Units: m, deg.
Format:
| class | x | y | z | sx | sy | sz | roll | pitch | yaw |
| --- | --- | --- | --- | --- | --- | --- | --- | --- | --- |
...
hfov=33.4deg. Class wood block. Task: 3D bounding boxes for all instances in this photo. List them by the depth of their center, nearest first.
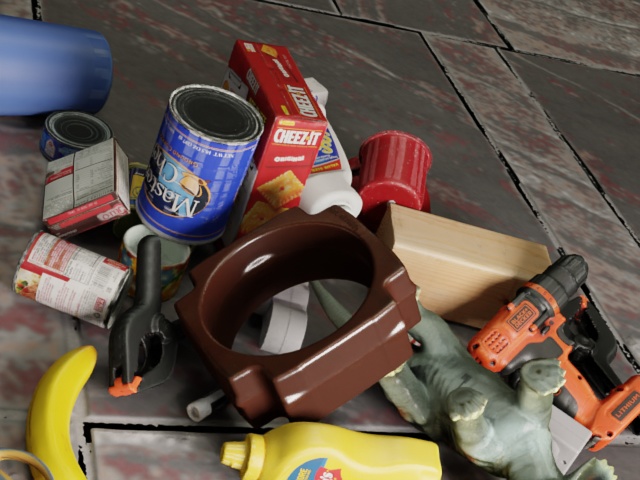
| class | x | y | z | sx | sy | sz | roll | pitch | yaw |
| --- | --- | --- | --- | --- | --- | --- | --- | --- | --- |
| wood block | 0.167 | 0.039 | 1.284 | 0.206 | 0.091 | 0.090 | 15 | 33 | -11 |

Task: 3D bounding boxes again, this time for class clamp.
| class | x | y | z | sx | sy | sz | roll | pitch | yaw |
| --- | --- | --- | --- | --- | --- | --- | --- | --- | --- |
| clamp | -0.156 | 0.091 | 1.051 | 0.120 | 0.039 | 0.171 | 43 | 44 | -31 |
| clamp | 0.301 | 0.135 | 1.278 | 0.164 | 0.036 | 0.210 | 17 | 36 | -5 |

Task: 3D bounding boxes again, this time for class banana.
| class | x | y | z | sx | sy | sz | roll | pitch | yaw |
| --- | --- | --- | --- | --- | --- | --- | --- | --- | --- |
| banana | -0.225 | 0.163 | 0.940 | 0.069 | 0.037 | 0.198 | 19 | 33 | -29 |

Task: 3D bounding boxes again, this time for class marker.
| class | x | y | z | sx | sy | sz | roll | pitch | yaw |
| --- | --- | --- | --- | --- | --- | --- | --- | --- | --- |
| marker | -0.084 | 0.146 | 1.056 | 0.020 | 0.020 | 0.120 | 38 | 37 | 22 |

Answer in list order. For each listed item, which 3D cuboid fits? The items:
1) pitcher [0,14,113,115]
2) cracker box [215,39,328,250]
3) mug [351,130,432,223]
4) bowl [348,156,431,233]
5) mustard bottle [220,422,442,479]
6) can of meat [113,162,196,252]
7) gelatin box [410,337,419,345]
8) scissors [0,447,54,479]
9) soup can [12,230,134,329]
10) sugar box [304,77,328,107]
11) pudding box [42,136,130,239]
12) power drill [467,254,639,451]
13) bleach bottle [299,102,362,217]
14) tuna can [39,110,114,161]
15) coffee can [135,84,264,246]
| class | x | y | z | sx | sy | sz | roll | pitch | yaw |
| --- | --- | --- | --- | --- | --- | --- | --- | --- | --- |
| pitcher | -0.387 | -0.213 | 1.298 | 0.242 | 0.145 | 0.149 | 0 | 52 | -36 |
| cracker box | -0.072 | -0.094 | 1.219 | 0.072 | 0.214 | 0.164 | 3 | 39 | -26 |
| mug | 0.077 | -0.072 | 1.315 | 0.117 | 0.093 | 0.081 | -6 | 48 | 19 |
| bowl | 0.084 | -0.067 | 1.417 | 0.162 | 0.055 | 0.162 | 15 | 35 | -11 |
| mustard bottle | 0.005 | 0.205 | 0.955 | 0.191 | 0.096 | 0.058 | 13 | 42 | -14 |
| can of meat | -0.183 | -0.035 | 1.217 | 0.102 | 0.057 | 0.084 | 14 | 36 | -13 |
| gelatin box | 0.075 | 0.102 | 1.200 | 0.073 | 0.030 | 0.089 | 33 | 35 | 17 |
| scissors | -0.307 | 0.181 | 0.880 | 0.202 | 0.016 | 0.096 | 23 | 48 | 23 |
| soup can | -0.246 | 0.040 | 1.067 | 0.102 | 0.069 | 0.068 | 22 | 34 | -1 |
| sugar box | -0.072 | -0.160 | 1.421 | 0.175 | 0.093 | 0.048 | -15 | 49 | -42 |
| pudding box | -0.258 | -0.058 | 1.182 | 0.090 | 0.039 | 0.113 | -20 | 41 | 6 |
| power drill | 0.284 | 0.125 | 1.189 | 0.184 | 0.057 | 0.188 | -40 | 74 | -18 |
| bleach bottle | -0.005 | -0.086 | 1.281 | 0.102 | 0.068 | 0.251 | 1 | 33 | -23 |
| tuna can | -0.294 | -0.121 | 1.293 | 0.086 | 0.034 | 0.086 | 15 | 34 | -11 |
| coffee can | -0.129 | -0.079 | 1.133 | 0.102 | 0.140 | 0.103 | 16 | 36 | -12 |
